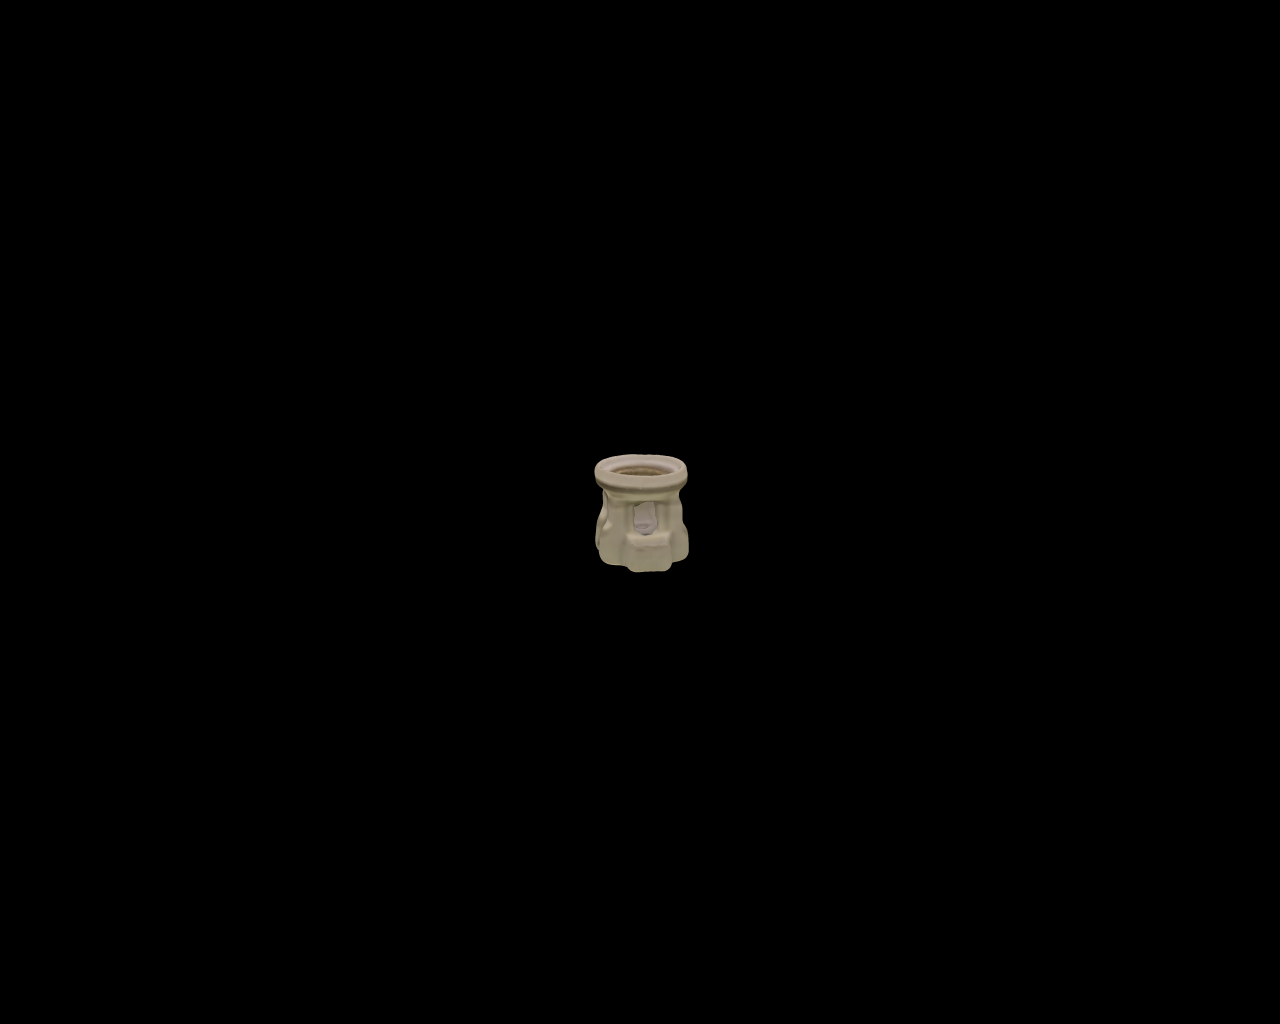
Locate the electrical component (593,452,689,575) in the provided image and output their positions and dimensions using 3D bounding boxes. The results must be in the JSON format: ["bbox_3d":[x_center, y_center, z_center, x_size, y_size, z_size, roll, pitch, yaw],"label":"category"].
[{"bbox_3d":[0.001,-0.003,0.650,0.058,0.056,0.078,-2,18,-7],"label":"electrical component"}]
